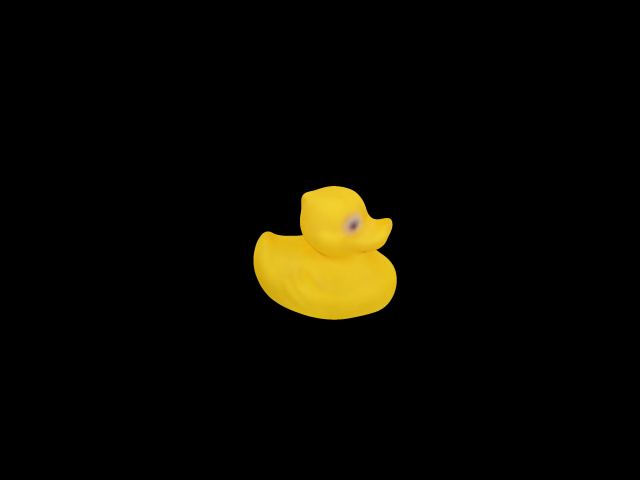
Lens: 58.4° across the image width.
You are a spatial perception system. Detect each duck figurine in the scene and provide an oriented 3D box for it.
[{"bbox_3d":[0.004,0.001,0.400,0.104,0.086,0.077,7,39,9],"label":"duck figurine"}]
